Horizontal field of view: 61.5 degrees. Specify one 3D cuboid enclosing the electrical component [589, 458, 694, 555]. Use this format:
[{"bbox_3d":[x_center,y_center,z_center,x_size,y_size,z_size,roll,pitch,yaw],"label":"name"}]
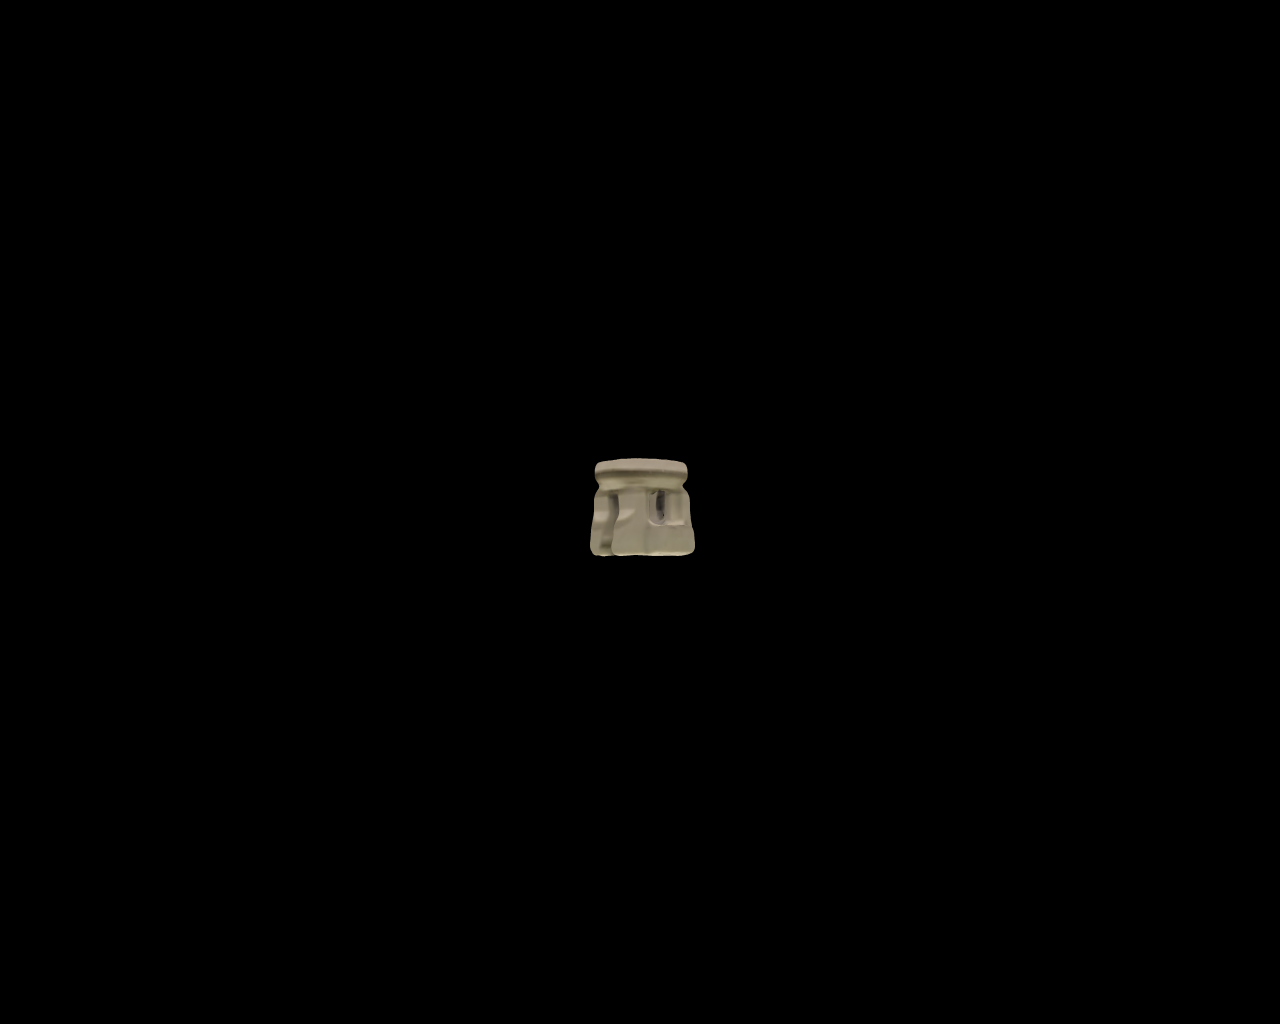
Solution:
[{"bbox_3d":[0.001,-0.003,0.650,0.058,0.057,0.078,2,-3,-36],"label":"electrical component"}]
